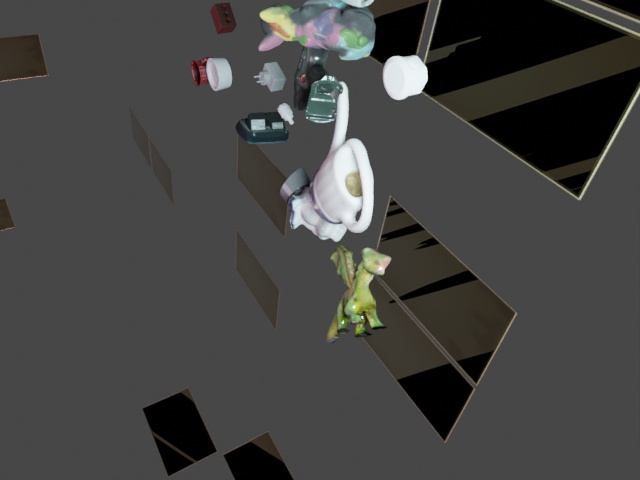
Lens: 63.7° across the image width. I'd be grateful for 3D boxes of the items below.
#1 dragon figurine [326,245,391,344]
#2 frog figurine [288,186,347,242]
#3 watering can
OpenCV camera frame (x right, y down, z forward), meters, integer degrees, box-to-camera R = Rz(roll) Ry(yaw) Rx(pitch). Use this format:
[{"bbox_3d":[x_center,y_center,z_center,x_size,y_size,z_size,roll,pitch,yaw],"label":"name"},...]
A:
[{"bbox_3d":[0.077,0.134,1.381,0.404,0.122,0.246,140,127,-59],"label":"dragon figurine"},{"bbox_3d":[0.004,-0.070,1.392,0.160,0.125,0.134,17,119,15],"label":"frog figurine"},{"bbox_3d":[0.051,-0.177,1.223,0.221,0.104,0.352,142,121,-61],"label":"watering can"}]
